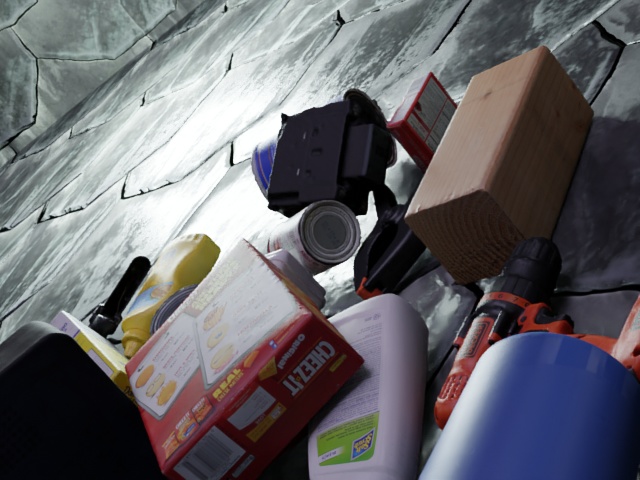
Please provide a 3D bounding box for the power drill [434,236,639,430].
[{"bbox_3d":[0.180,0.059,0.746,0.188,0.057,0.184,-16,37,51],"label":"power drill"}]

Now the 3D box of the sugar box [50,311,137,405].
[{"bbox_3d":[-0.227,0.141,1.140,0.048,0.093,0.176,-50,37,-5],"label":"sugar box"}]

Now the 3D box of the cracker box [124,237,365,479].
[{"bbox_3d":[-0.071,0.104,0.887,0.164,0.072,0.214,-47,23,-1],"label":"cracker box"}]

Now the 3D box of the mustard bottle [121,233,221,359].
[{"bbox_3d":[-0.191,0.077,1.292,0.096,0.058,0.191,-24,28,38],"label":"mustard bottle"}]

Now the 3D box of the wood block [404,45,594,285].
[{"bbox_3d":[0.165,-0.069,0.956,0.091,0.090,0.205,-20,31,43],"label":"wood block"}]

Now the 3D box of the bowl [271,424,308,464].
[{"bbox_3d":[-0.057,0.136,0.981,0.162,0.055,0.162,-34,23,17],"label":"bowl"}]

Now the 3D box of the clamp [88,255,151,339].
[{"bbox_3d":[-0.270,0.104,1.336,0.172,0.039,0.120,-53,5,38],"label":"clamp"}]

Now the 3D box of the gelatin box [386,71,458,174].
[{"bbox_3d":[0.116,-0.126,1.154,0.030,0.073,0.089,-18,33,45],"label":"gelatin box"}]

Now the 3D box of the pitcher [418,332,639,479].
[{"bbox_3d":[0.096,0.171,0.592,0.149,0.145,0.242,15,45,17],"label":"pitcher"}]

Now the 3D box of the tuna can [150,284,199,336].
[{"bbox_3d":[-0.147,0.093,1.203,0.086,0.033,0.086,-22,38,18],"label":"tuna can"}]

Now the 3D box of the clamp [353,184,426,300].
[{"bbox_3d":[0.089,-0.022,1.049,0.165,0.036,0.209,-33,23,41],"label":"clamp"}]

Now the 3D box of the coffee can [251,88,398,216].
[{"bbox_3d":[0.004,-0.099,1.243,0.141,0.102,0.102,-28,26,29],"label":"coffee can"}]

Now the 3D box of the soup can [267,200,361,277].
[{"bbox_3d":[-0.007,0.001,1.094,0.068,0.068,0.102,-51,9,-22],"label":"soup can"}]

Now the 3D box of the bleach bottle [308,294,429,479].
[{"bbox_3d":[0.029,0.152,0.809,0.103,0.068,0.250,-30,27,28],"label":"bleach bottle"}]
